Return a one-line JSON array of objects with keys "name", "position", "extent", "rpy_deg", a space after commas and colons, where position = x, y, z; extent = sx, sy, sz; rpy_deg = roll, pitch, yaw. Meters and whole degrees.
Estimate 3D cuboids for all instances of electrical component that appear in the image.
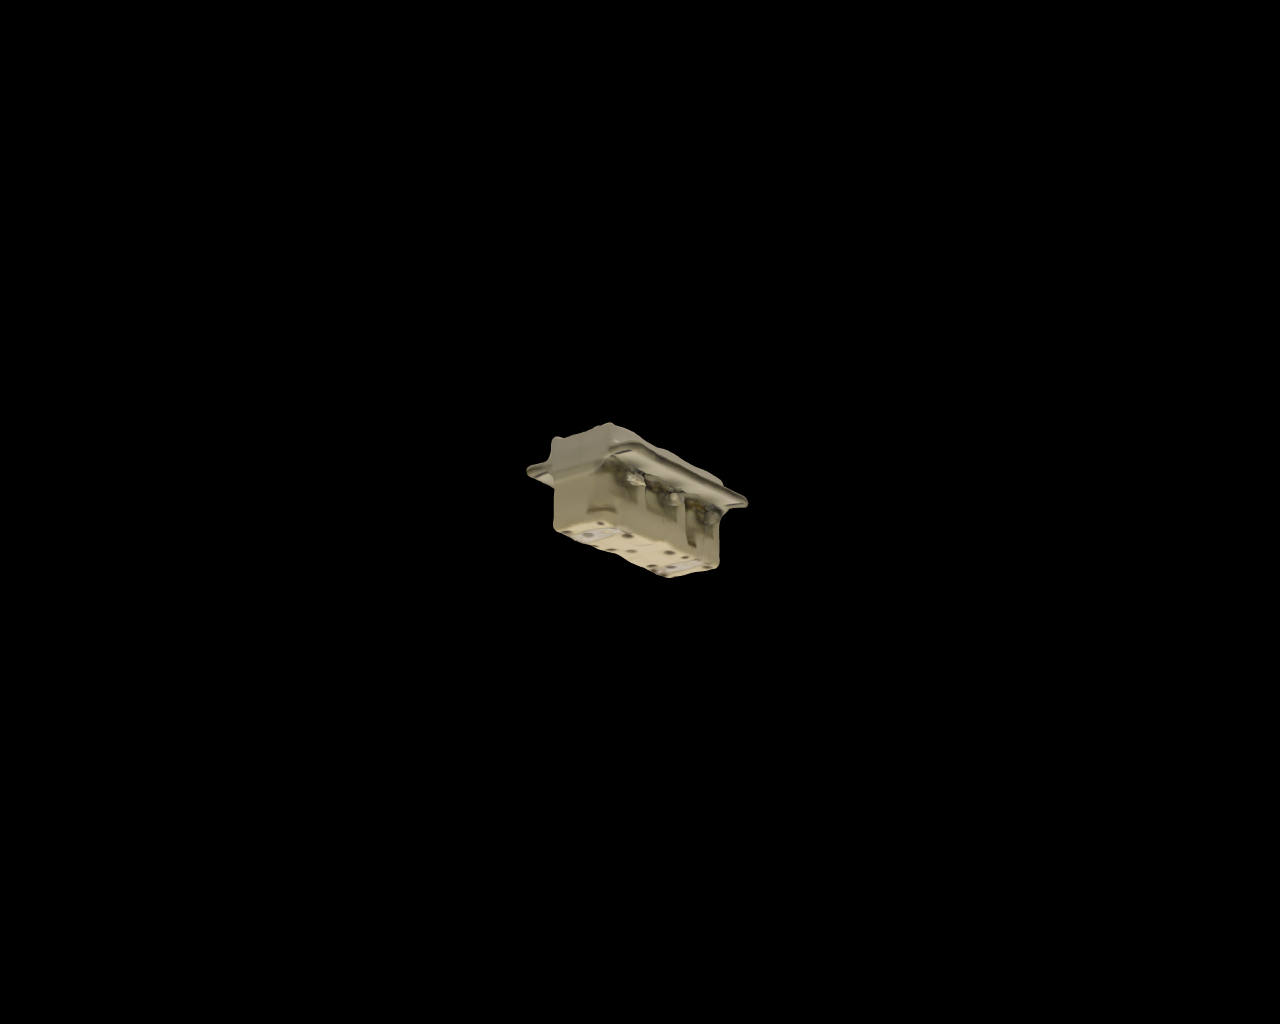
[{"name": "electrical component", "position": [0.001, -0.003, 0.650], "extent": [0.078, 0.063, 0.121], "rpy_deg": [-14, -24, 33]}]
